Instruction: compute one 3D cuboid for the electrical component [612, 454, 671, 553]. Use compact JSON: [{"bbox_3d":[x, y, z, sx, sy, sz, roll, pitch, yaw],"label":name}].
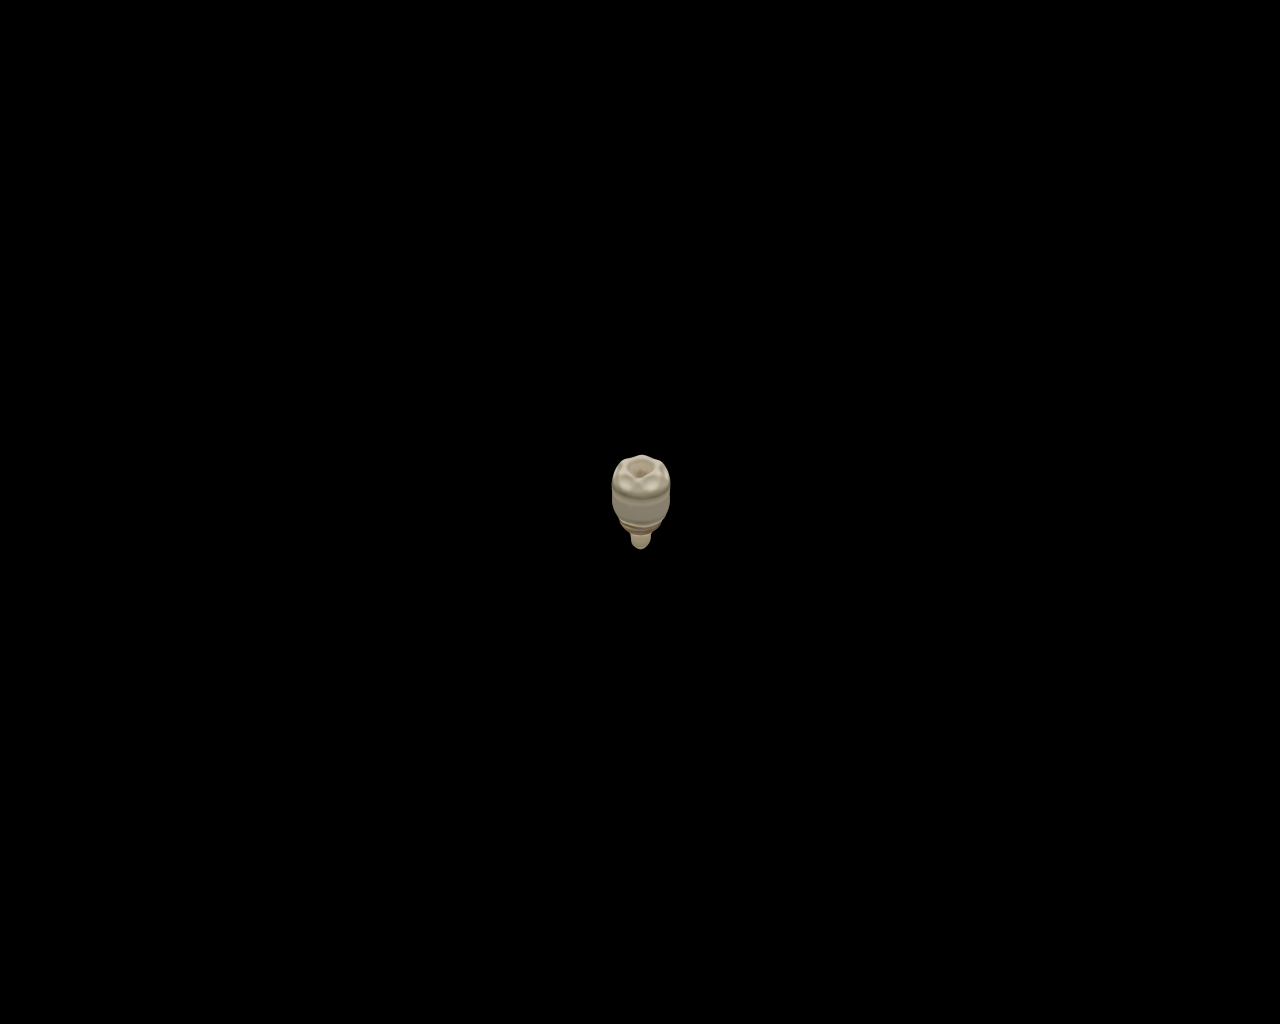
[{"bbox_3d":[0.001,-0.003,0.650,0.035,0.061,0.035,0,35,0],"label":"electrical component"}]
